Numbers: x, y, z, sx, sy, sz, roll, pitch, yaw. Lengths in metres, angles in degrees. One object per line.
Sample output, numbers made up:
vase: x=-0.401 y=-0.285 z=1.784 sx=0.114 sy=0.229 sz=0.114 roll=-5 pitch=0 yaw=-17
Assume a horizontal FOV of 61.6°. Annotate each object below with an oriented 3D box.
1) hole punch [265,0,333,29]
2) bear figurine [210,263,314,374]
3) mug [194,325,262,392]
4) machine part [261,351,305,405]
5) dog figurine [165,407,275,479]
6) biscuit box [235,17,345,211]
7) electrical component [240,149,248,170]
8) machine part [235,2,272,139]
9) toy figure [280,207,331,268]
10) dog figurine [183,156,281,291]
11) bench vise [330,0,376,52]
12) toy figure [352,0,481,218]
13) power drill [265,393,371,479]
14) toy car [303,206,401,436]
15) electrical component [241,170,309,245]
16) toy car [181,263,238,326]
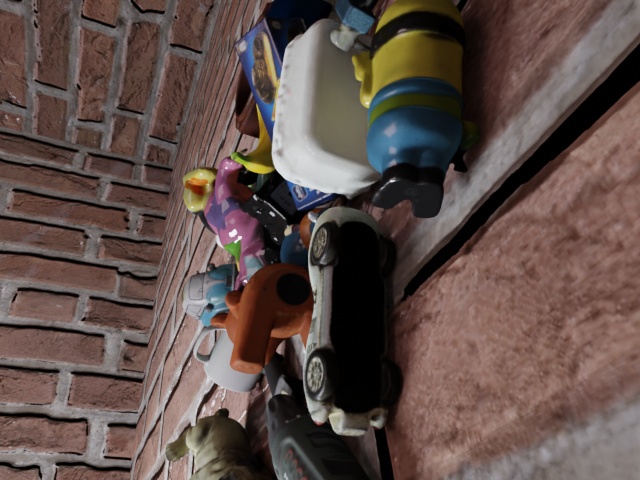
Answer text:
hole punch: x=-0.028 y=-0.240 z=0.666 sx=0.116 sy=0.092 sz=0.142 roll=-46 pitch=50 yaw=0
bear figurine: x=-0.062 y=0.107 z=0.620 sx=0.196 sy=0.120 sz=0.132 roll=130 pitch=143 yaw=-54
mug: x=-0.121 y=0.149 z=0.780 sx=0.107 sy=0.109 sz=0.081 roll=-61 pitch=19 yaw=9
machine part: x=-0.050 y=0.184 z=0.664 sx=0.139 sy=0.039 sz=0.084 roll=-135 pitch=50 yaw=-64
dog figurine: x=-0.113 y=0.291 z=0.712 sx=0.190 sy=0.121 sz=0.172 roll=-36 pitch=47 yaw=41
biscuit box: x=-0.023 y=-0.137 z=0.592 sx=0.063 sy=0.059 sz=0.202 roll=-21 pitch=91 yaw=43
electrical component: x=-0.121 y=-0.136 z=0.943 sx=0.078 sy=0.102 sz=0.045 roll=-27 pitch=92 yaw=56
machine part: x=-0.085 y=-0.291 z=0.944 sx=0.201 sy=0.087 sz=0.201 roll=136 pitch=141 yaw=-54
toy figure: x=-0.003 y=-0.002 z=0.600 sx=0.154 sy=0.064 sz=0.058 roll=141 pitch=145 yaw=-61
dog figurine: x=-0.112 y=-0.004 z=0.769 sx=0.192 sy=0.108 sz=0.219 roll=-12 pitch=81 yaw=41
bench vise: x=0.075 y=-0.282 z=0.464 sx=0.240 sy=0.129 sz=0.224 roll=-56 pitch=32 yaw=28
toy figure: x=0.079 y=-0.110 z=0.424 sx=0.089 sy=0.082 sz=0.180 roll=-31 pitch=45 yaw=49
power drill: x=-0.019 y=0.269 z=0.490 sx=0.232 sy=0.086 sz=0.207 roll=4 pitch=75 yaw=66
toy car: x=0.026 y=0.065 z=0.472 sx=0.056 sy=0.073 sz=0.202 roll=-39 pitch=43 yaw=55
electrical component: x=-0.041 y=-0.056 z=0.706 sx=0.048 sy=0.075 sz=0.119 roll=-39 pitch=7 yaw=47
toy car: x=-0.220 y=0.109 z=1.058 sx=0.161 sy=0.103 sz=0.109 roll=133 pitch=145 yaw=-51
